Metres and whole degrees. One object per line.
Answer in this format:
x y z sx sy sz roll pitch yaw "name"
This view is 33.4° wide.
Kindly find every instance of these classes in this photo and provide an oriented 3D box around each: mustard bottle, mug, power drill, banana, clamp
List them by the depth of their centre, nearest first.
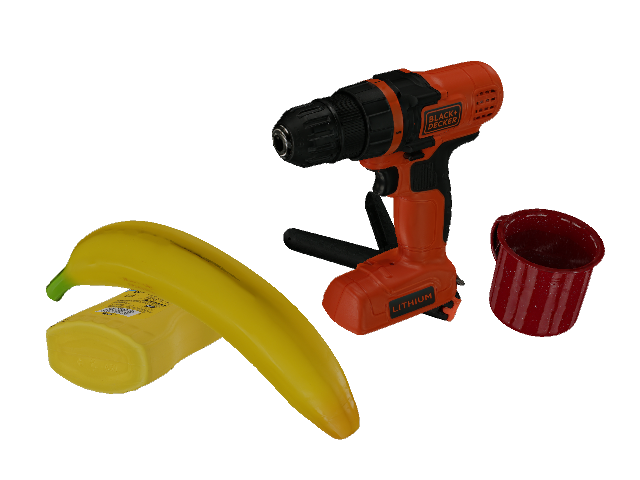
-0.060 0.036 0.569 0.198 0.070 0.037 24 37 19 "banana"
0.045 -0.028 0.755 0.184 0.188 0.057 -17 38 -30 "power drill"
-0.127 0.064 0.871 0.096 0.058 0.191 4 16 26 "mustard bottle"
0.190 0.024 0.954 0.093 0.081 0.117 -16 42 -27 "mug"
0.069 0.025 1.236 0.164 0.036 0.210 -20 50 -38 "clamp"
